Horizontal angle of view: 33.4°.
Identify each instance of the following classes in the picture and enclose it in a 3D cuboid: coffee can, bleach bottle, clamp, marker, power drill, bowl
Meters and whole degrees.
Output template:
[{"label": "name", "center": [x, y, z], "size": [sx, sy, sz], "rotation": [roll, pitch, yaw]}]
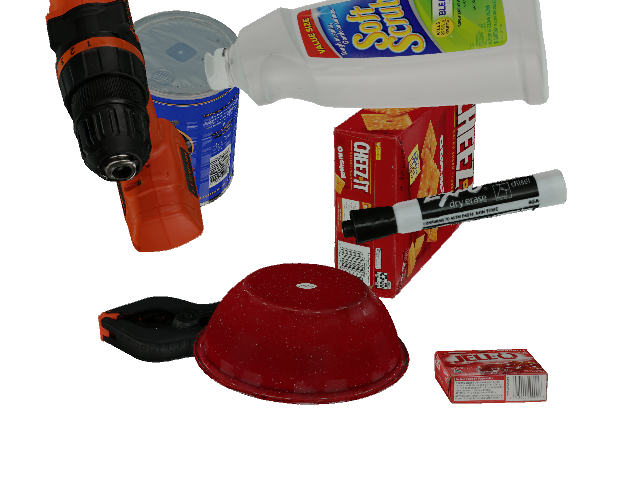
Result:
[{"label": "coffee can", "center": [-0.121, -0.110, 0.917], "size": [0.102, 0.103, 0.140], "rotation": [0, -39, -9]}, {"label": "bleach bottle", "center": [0.037, -0.137, 0.792], "size": [0.251, 0.102, 0.068], "rotation": [-6, -31, 11]}, {"label": "clamp", "center": [-0.114, 0.077, 0.983], "size": [0.171, 0.039, 0.120], "rotation": [9, 27, 6]}, {"label": "marker", "center": [0.071, -0.018, 0.574], "size": [0.121, 0.020, 0.020], "rotation": [-11, 0, -2]}, {"label": "power drill", "center": [-0.124, -0.073, 0.696], "size": [0.057, 0.184, 0.187], "rotation": [-14, -34, -3]}, {"label": "bowl", "center": [-0.012, 0.058, 0.787], "size": [0.162, 0.055, 0.162], "rotation": [3, 20, -1]}]

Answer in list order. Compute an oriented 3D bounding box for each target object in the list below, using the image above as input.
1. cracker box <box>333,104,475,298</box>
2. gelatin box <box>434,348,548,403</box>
[{"label": "cracker box", "center": [0.088, -0.063, 1.045], "size": [0.072, 0.164, 0.213], "rotation": [12, 29, 25]}, {"label": "gelatin box", "center": [0.152, 0.121, 0.962], "size": [0.089, 0.030, 0.073], "rotation": [-1, 11, -4]}]
